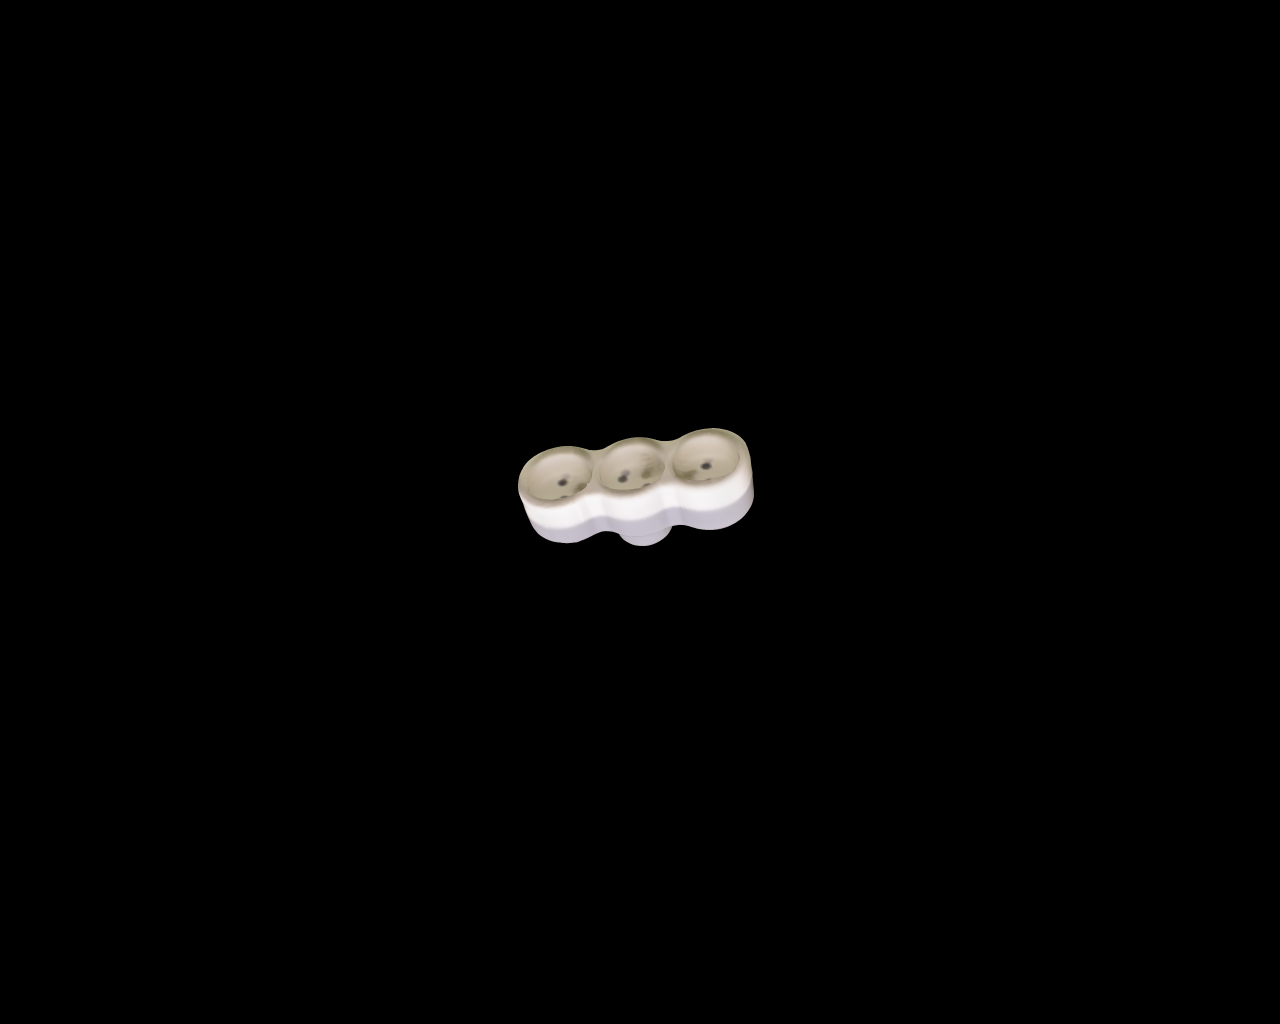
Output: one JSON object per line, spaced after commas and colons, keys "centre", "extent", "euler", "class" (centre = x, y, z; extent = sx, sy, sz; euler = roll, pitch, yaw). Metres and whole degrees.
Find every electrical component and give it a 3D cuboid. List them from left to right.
{"centre": [0.001, -0.003, 0.650], "extent": [0.138, 0.052, 0.073], "euler": [-6, -43, 7], "class": "electrical component"}
